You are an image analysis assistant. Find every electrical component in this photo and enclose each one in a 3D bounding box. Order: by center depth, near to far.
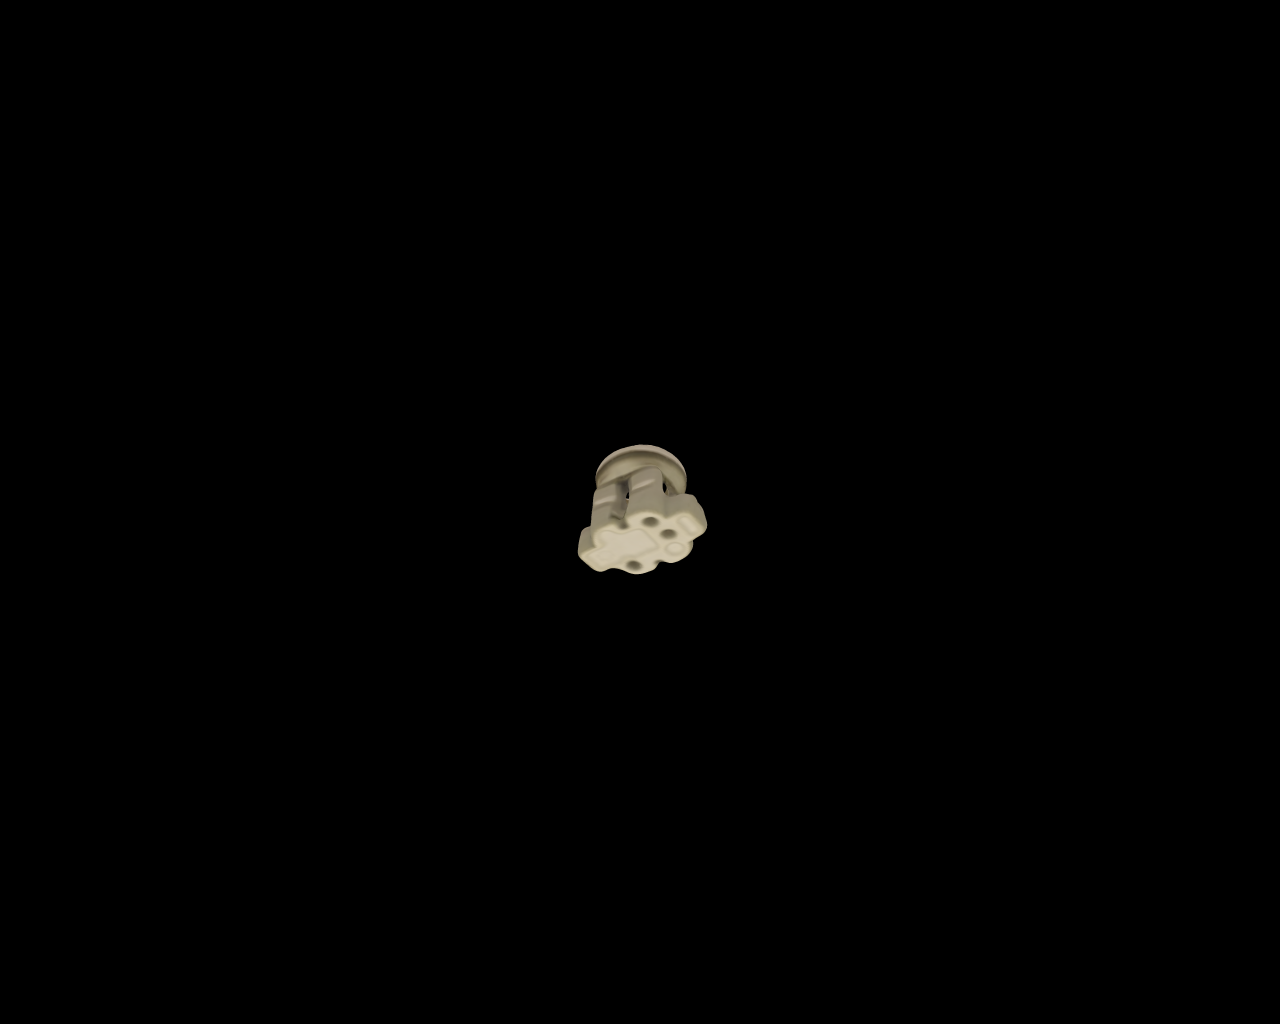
[{"bbox_3d":[0.001,-0.003,0.650,0.078,0.057,0.058,-22,-45,24],"label":"electrical component"}]
